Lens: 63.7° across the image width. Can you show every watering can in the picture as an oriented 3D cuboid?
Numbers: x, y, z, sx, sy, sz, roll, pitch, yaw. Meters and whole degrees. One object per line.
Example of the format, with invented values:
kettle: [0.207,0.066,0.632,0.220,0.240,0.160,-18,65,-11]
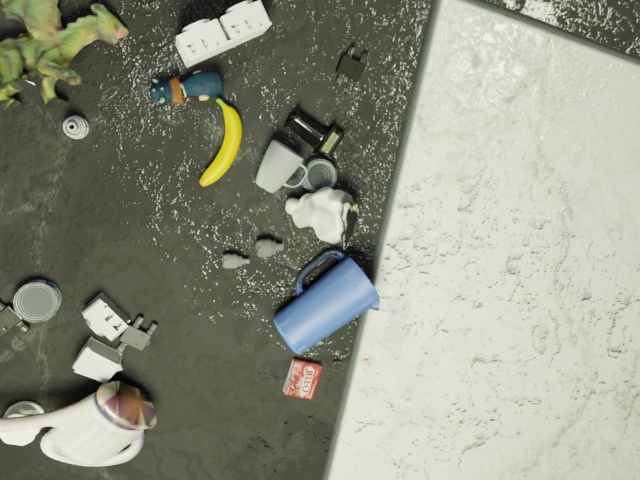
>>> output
watering can: [-0.499,0.384,1.075,0.223,0.106,0.342,-41,130,9]

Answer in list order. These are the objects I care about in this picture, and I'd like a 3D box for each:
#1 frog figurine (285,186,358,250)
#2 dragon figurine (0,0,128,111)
frog figurine: [0.004,-0.061,1.203,0.125,0.160,0.134,-55,149,-38]
dragon figurine: [-0.584,-0.385,0.989,0.411,0.121,0.244,-6,83,-18]
